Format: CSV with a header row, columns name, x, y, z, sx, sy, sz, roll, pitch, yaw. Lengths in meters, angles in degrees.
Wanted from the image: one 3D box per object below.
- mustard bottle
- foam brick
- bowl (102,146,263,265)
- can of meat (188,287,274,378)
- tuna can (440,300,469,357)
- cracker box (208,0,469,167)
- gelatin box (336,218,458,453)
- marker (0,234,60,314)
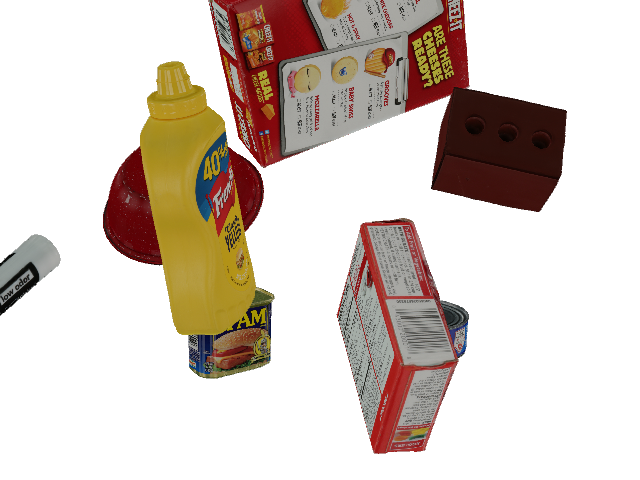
name,x,y,z,sx,sy,sz,roll,pitch,yaw
mustard bottle,-0.091,-0.034,0.771,0.058,0.191,0.096,-1,25,16
foam brick,0.117,-0.059,0.702,0.078,0.053,0.051,12,-26,0
bowl,-0.138,-0.053,1.021,0.162,0.162,0.055,0,-42,13
can of meat,-0.104,0.106,1.234,0.101,0.084,0.058,-9,18,-35
tuna can,0.088,0.079,0.947,0.086,0.034,0.086,2,15,-1
cracker box,0.018,-0.180,0.937,0.213,0.164,0.072,-23,41,-14
gelatin box,0.035,0.046,0.514,0.030,0.089,0.073,-2,-42,-13
marker,-0.162,0.039,0.473,0.020,0.020,0.121,0,35,39
